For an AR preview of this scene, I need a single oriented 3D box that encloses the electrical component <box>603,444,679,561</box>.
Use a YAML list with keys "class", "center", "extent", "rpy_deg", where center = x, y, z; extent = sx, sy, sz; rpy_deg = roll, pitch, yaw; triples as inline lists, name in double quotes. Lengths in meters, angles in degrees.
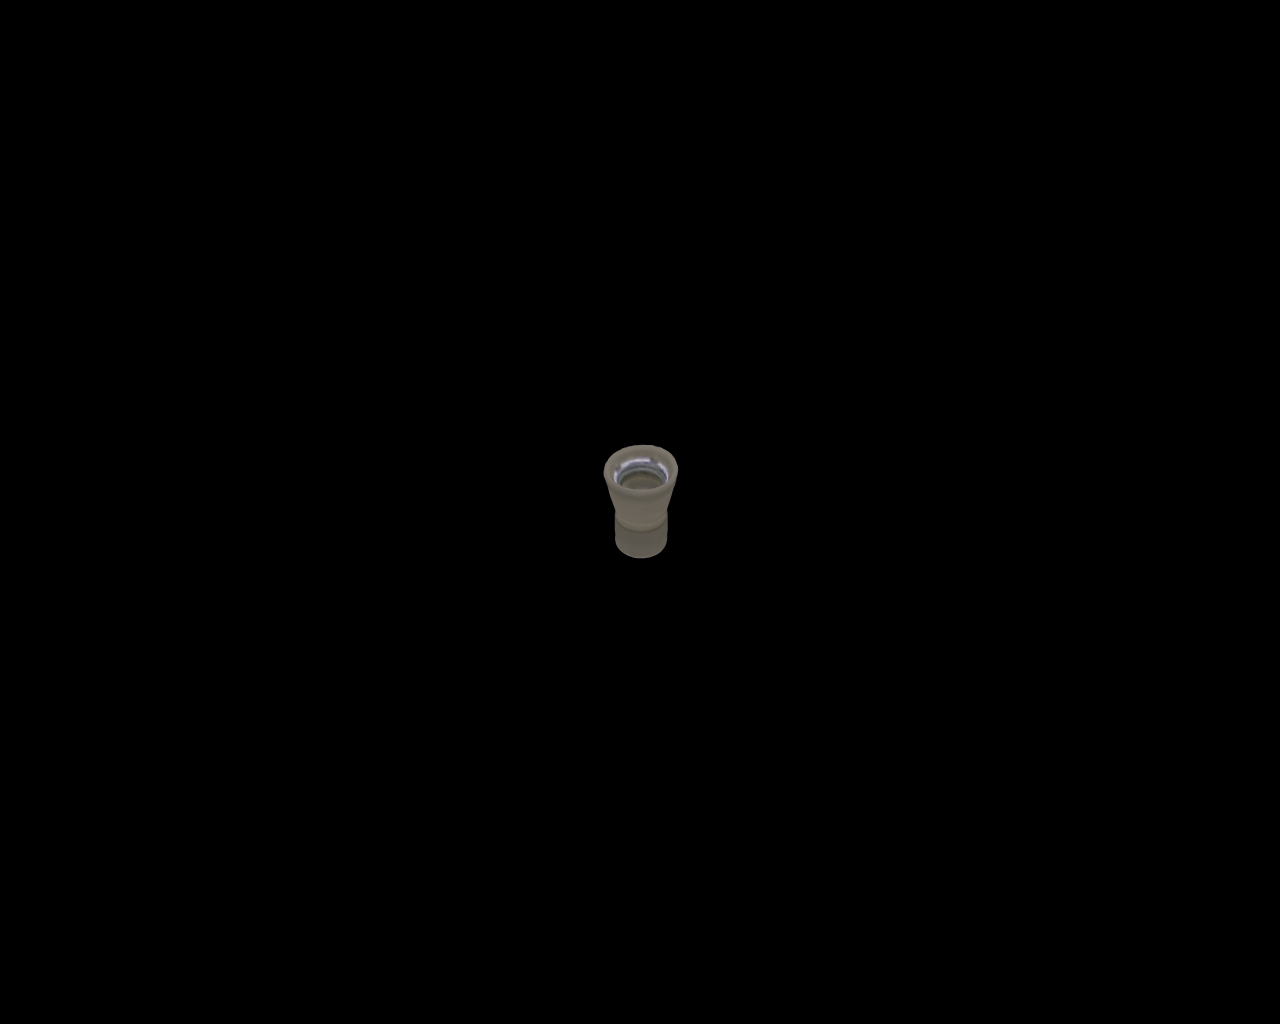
- class: "electrical component"
  center: [0.001, -0.003, 0.650]
  extent: [0.044, 0.065, 0.044]
  rpy_deg: [0, 42, 0]
